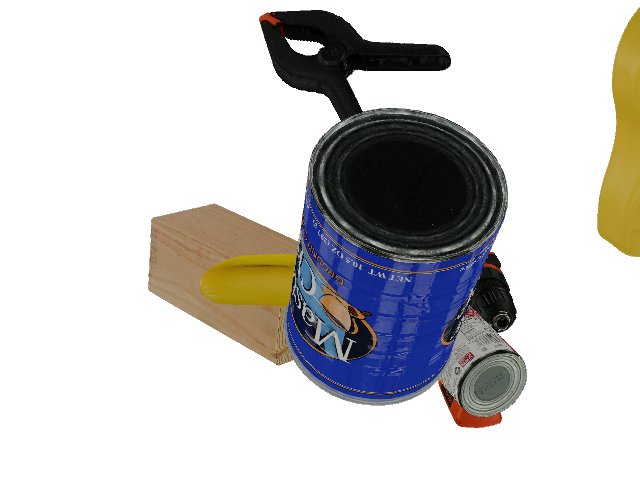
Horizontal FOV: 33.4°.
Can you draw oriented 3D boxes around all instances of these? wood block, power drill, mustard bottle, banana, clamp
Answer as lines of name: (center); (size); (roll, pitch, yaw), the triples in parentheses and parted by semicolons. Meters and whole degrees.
wood block: (-0.079, 0.040, 1.100); (0.090, 0.090, 0.206); (-15, 29, -43)
power drill: (0.168, 0.104, 1.149); (0.057, 0.188, 0.184); (-2, 24, -4)
mustard bottle: (0.216, -0.088, 0.621); (0.096, 0.192, 0.058); (-11, 29, -15)
banana: (-0.027, 0.034, 0.794); (0.198, 0.037, 0.069); (1, -22, 34)
clamp: (0.025, -0.159, 0.931); (0.120, 0.172, 0.039); (-40, -23, -20)

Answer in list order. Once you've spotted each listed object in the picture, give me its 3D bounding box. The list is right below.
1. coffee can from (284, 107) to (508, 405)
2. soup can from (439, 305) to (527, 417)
coffee can: (0.037, 0.012, 0.590); (0.102, 0.103, 0.140); (0, -38, -8)
soup can: (0.129, 0.100, 0.944); (0.068, 0.068, 0.102); (0, 26, -24)
